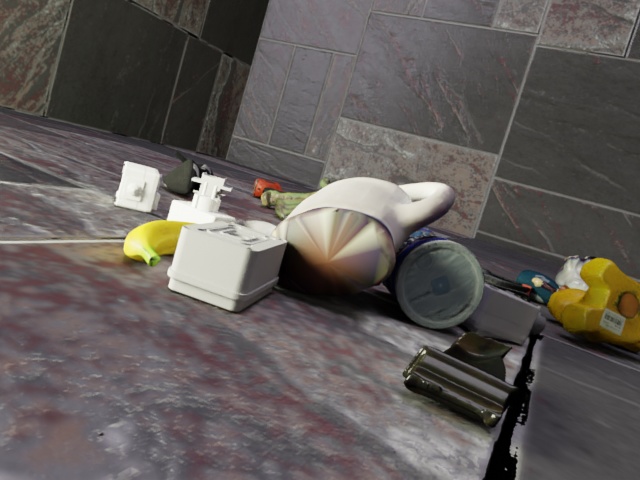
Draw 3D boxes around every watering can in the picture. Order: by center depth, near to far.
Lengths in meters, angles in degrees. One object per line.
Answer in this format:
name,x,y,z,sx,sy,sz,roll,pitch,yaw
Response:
watering can,-0.007,-0.008,0.648,0.346,0.103,0.228,-11,16,23

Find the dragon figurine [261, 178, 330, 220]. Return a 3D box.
dragon figurine,0.004,-0.063,1.250,0.244,0.120,0.413,-13,23,-39

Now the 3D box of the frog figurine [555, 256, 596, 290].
frog figurine,0.687,0.126,1.316,0.136,0.121,0.163,22,38,-37
